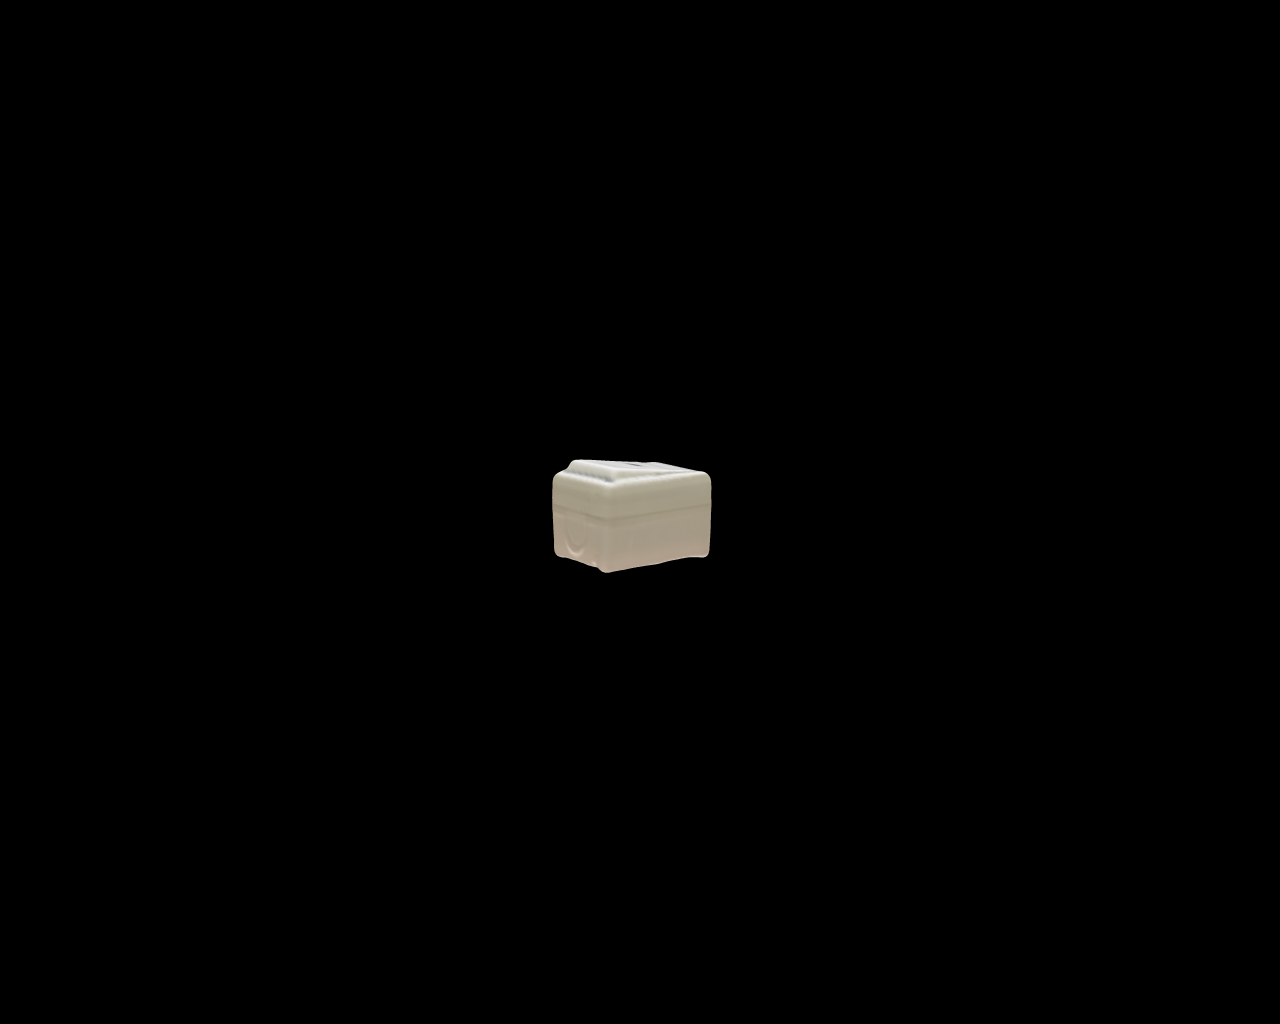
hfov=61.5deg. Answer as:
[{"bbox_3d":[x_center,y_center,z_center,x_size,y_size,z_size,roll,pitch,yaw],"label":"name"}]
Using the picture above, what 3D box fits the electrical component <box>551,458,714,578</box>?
[{"bbox_3d":[0.001,-0.003,0.650,0.096,0.061,0.062,-8,14,-35],"label":"electrical component"}]
